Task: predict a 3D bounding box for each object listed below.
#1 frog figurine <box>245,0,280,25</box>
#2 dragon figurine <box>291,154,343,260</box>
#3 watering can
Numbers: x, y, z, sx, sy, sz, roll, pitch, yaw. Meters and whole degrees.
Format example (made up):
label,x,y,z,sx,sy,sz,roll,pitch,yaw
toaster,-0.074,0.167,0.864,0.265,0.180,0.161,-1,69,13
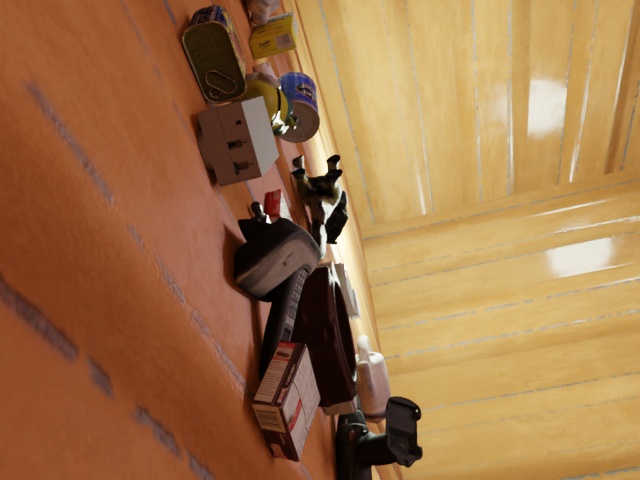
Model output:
label,x,y,z,sx,sy,sz,roll,pitch,yaw
frog figurine,-0.136,-0.544,1.083,0.141,0.122,0.156,-107,-145,-44
dragon figurine,0.004,-0.062,1.234,0.420,0.122,0.237,-89,173,-57
watering can,0.131,0.381,1.379,0.347,0.104,0.225,2,76,-83
